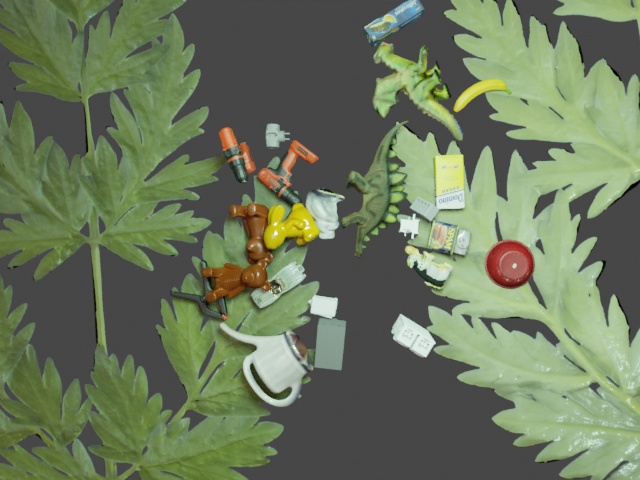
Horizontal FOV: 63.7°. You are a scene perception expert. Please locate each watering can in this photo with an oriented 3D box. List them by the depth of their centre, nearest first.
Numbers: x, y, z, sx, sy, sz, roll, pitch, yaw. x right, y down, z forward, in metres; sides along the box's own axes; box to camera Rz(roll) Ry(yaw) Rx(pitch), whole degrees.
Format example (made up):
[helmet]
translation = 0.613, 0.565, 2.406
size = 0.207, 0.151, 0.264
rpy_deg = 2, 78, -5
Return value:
[watering can]
translation = -0.164, 0.374, 1.693
size = 0.224, 0.104, 0.348
rpy_deg = -34, 86, 2

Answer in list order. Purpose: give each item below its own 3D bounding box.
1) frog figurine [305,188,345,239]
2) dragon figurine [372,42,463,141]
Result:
[frog figurine]
translation = 0.005, -0.085, 1.692
size = 0.138, 0.123, 0.158
rpy_deg = 22, 102, 37
[dragon figurine]
translation = 0.294, -0.481, 1.702
size = 0.241, 0.122, 0.412
rpy_deg = -20, 85, 21
